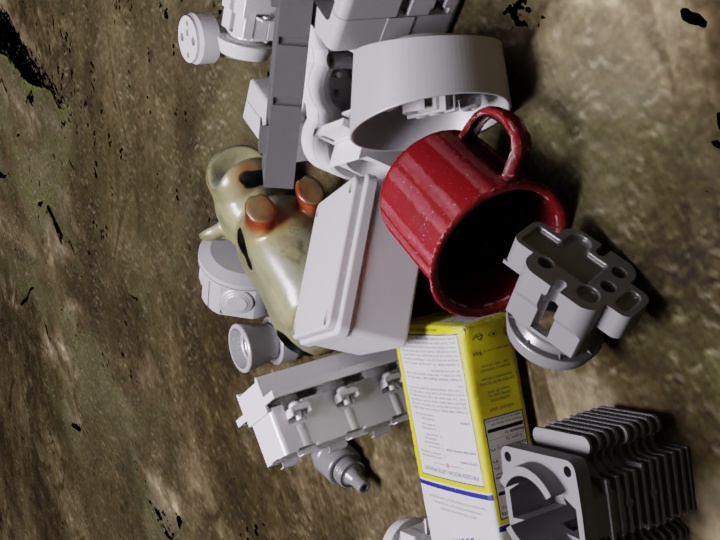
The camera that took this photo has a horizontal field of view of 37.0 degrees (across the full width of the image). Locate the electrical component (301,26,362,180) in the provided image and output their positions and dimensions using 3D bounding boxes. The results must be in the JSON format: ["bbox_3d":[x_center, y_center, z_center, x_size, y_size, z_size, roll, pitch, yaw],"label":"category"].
[{"bbox_3d":[-0.023,-0.140,0.788,0.074,0.052,0.138,29,128,56],"label":"electrical component"}]

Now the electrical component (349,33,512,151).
[{"bbox_3d":[0.042,-0.108,0.651,0.099,0.099,0.064,1,95,60],"label":"electrical component"}]

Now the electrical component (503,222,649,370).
[{"bbox_3d":[0.115,0.019,0.603,0.078,0.058,0.057,38,138,23],"label":"electrical component"}]

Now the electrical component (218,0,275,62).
[{"bbox_3d":[-0.092,-0.206,0.898,0.066,0.048,0.055,41,126,47],"label":"electrical component"}]

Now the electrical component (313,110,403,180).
[{"bbox_3d":[0.016,-0.092,0.724,0.042,0.081,0.063,-7,65,59],"label":"electrical component"}]

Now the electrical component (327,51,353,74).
[{"bbox_3d":[0.006,-0.145,0.731,0.035,0.061,0.035,29,124,53],"label":"electrical component"}]

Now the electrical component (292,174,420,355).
[{"bbox_3d":[0.000,0.000,0.745,0.109,0.056,0.108,155,127,-72],"label":"electrical component"}]

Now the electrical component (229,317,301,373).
[{"bbox_3d":[-0.084,0.065,0.965,0.045,0.055,0.045,28,124,53],"label":"electrical component"}]

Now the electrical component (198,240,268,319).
[{"bbox_3d":[-0.104,0.001,0.955,0.080,0.080,0.051,54,147,36],"label":"electrical component"}]

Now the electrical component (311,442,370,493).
[{"bbox_3d":[-0.013,0.165,0.899,0.061,0.035,0.035,37,130,47],"label":"electrical component"}]

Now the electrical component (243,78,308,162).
[{"bbox_3d":[-0.053,-0.135,0.852,0.065,0.047,0.076,55,142,35],"label":"electrical component"}]

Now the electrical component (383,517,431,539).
[{"bbox_3d":[0.049,0.211,0.799,0.055,0.048,0.066,8,107,51],"label":"electrical component"}]

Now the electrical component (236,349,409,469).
[{"bbox_3d":[-0.021,0.100,0.802,0.079,0.121,0.063,-43,65,56],"label":"electrical component"}]

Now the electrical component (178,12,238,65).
[{"bbox_3d":[-0.126,-0.204,0.945,0.045,0.055,0.045,28,124,53],"label":"electrical component"}]

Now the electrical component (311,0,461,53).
[{"bbox_3d":[-0.007,-0.211,0.704,0.150,0.089,0.061,59,145,30],"label":"electrical component"}]
